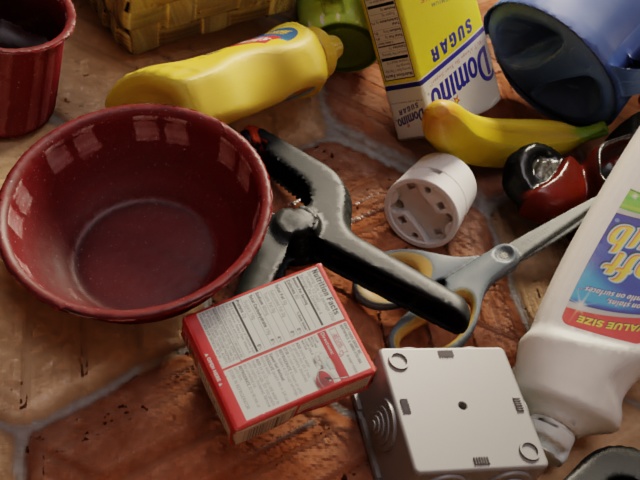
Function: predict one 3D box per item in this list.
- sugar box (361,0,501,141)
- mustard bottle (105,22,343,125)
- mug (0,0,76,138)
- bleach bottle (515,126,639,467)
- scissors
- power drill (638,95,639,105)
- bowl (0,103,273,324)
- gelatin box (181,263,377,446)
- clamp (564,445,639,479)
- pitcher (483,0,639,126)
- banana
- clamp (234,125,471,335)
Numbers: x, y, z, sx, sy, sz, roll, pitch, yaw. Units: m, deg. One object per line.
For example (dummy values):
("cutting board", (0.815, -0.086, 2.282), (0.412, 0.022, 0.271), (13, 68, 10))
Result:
("sugar box", (0.080, -0.174, 0.821), (0.093, 0.048, 0.176), (-29, 106, -39))
("mustard bottle", (-0.052, -0.115, 0.761), (0.191, 0.096, 0.058), (-27, 104, -41))
("mug", (-0.219, -0.131, 0.714), (0.093, 0.082, 0.117), (-14, 54, -31))
("bleach bottle", (0.202, 0.035, 0.682), (0.102, 0.068, 0.250), (29, 69, 11))
("scissors", (0.103, 0.008, 0.718), (0.096, 0.016, 0.201), (34, 59, 24))
("power drill", (0.366, -0.079, 0.879), (0.188, 0.057, 0.184), (42, 16, 31))
("bowl", (-0.108, -0.006, 0.639), (0.162, 0.055, 0.162), (0, 54, 0))
("gelatin box", (-0.023, 0.063, 0.597), (0.089, 0.030, 0.073), (-21, 66, -18))
("clamp", (0.210, 0.151, 0.637), (0.171, 0.039, 0.120), (11, 43, -11))
("pitcher", (0.264, -0.211, 0.867), (0.149, 0.145, 0.242), (43, 76, 6))
("banana", (0.132, -0.081, 0.802), (0.197, 0.070, 0.037), (-3, 64, -41))
("clamp", (-0.005, 0.001, 0.694), (0.164, 0.036, 0.210), (-6, 48, -12))
